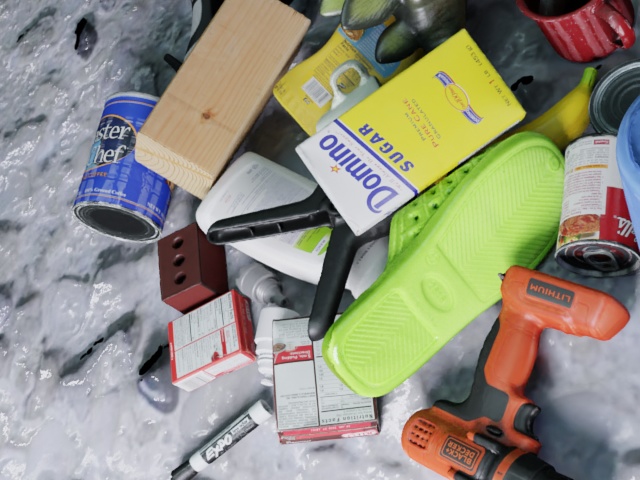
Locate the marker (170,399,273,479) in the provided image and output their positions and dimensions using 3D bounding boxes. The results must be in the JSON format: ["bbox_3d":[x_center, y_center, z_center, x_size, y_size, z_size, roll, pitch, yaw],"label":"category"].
[{"bbox_3d":[-0.095,0.195,1.015,0.121,0.020,0.020,-40,49,10],"label":"marker"}]

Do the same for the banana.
[{"bbox_3d":[0.171,-0.087,0.977,0.198,0.037,0.069,-25,34,20],"label":"banana"}]

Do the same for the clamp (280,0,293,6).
[{"bbox_3d":[0.005,-0.313,1.207,0.120,0.039,0.171,1,54,13],"label":"clamp"}]

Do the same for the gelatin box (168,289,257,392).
[{"bbox_3d":[-0.108,0.101,1.069,0.089,0.030,0.073,-27,51,21],"label":"gelatin box"}]

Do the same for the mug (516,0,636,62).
[{"bbox_3d":[0.241,-0.209,0.962,0.093,0.081,0.117,-47,48,4],"label":"mug"}]

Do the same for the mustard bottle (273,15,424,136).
[{"bbox_3d":[0.049,-0.185,1.096,0.192,0.058,0.096,-43,66,7],"label":"mustard bottle"}]

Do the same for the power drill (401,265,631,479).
[{"bbox_3d":[0.171,0.124,0.842,0.185,0.057,0.187,21,78,41],"label":"power drill"}]

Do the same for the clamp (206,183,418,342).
[{"bbox_3d":[0.008,-0.024,0.971,0.165,0.036,0.209,34,71,30],"label":"clamp"}]

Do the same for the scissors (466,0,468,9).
[{"bbox_3d":[0.116,-0.198,1.058,0.096,0.016,0.202,-9,66,5],"label":"scissors"}]

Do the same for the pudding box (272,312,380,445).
[{"bbox_3d":[0.003,0.122,0.953,0.090,0.039,0.113,-6,60,1],"label":"pudding box"}]

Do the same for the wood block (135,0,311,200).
[{"bbox_3d":[-0.103,-0.159,1.130,0.091,0.090,0.206,31,71,-2],"label":"wood block"}]

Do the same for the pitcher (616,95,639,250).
[{"bbox_3d":[0.270,-0.019,0.727,0.149,0.242,0.145,3,66,28],"label":"pitcher"}]

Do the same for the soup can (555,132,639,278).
[{"bbox_3d":[0.231,-0.028,0.878,0.069,0.068,0.102,-5,62,33],"label":"soup can"}]

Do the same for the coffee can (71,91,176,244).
[{"bbox_3d":[-0.208,-0.080,1.191,0.103,0.102,0.140,-3,64,34],"label":"coffee can"}]

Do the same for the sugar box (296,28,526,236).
[{"bbox_3d":[0.076,-0.091,0.912,0.176,0.048,0.093,-36,84,0],"label":"sugar box"}]

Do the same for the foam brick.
[{"bbox_3d":[-0.132,0.031,1.109,0.053,0.051,0.078,-25,53,21],"label":"foam brick"}]

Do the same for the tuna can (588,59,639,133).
[{"bbox_3d":[0.276,-0.113,0.916,0.086,0.033,0.086,-16,57,27],"label":"tuna can"}]

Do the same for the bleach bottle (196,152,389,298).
[{"bbox_3d":[-0.007,0.001,1.031,0.251,0.068,0.102,31,80,40],"label":"bleach bottle"}]
